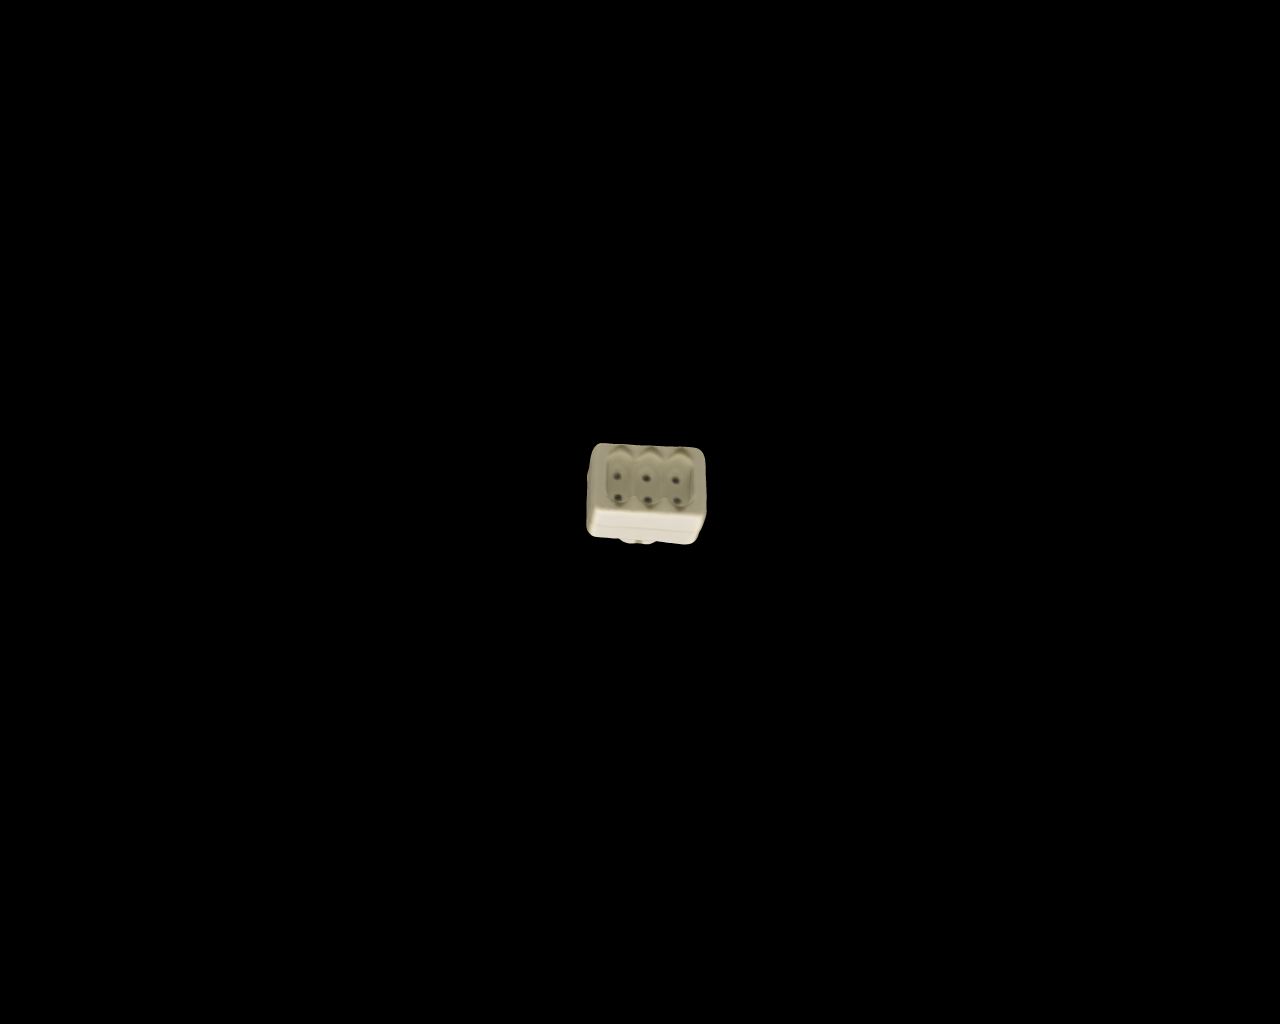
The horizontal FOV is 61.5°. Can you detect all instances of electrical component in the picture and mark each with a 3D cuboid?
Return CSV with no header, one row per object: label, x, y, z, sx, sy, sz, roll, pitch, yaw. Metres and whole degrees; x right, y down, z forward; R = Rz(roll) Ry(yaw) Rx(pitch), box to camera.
electrical component,0.001,-0.003,0.650,0.066,0.047,0.076,4,-28,-7
